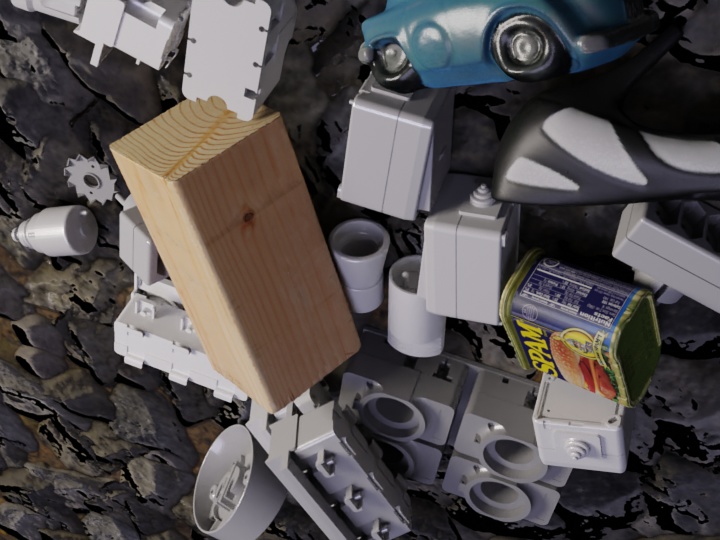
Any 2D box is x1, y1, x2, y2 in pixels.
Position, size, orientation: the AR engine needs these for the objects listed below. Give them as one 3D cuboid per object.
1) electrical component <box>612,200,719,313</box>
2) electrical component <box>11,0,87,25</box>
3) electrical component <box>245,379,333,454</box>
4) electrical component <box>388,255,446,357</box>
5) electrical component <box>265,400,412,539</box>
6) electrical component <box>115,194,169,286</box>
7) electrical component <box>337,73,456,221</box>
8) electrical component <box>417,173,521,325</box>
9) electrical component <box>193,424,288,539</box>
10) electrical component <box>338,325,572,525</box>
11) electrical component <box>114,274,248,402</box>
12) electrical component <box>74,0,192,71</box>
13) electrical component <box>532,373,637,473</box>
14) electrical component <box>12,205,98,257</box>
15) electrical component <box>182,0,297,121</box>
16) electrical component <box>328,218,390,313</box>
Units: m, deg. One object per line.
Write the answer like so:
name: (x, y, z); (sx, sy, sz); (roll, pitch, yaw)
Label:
electrical component: (0.201, -0.004, 0.691); (0.083, 0.047, 0.075); (28, 136, -1)
electrical component: (-0.202, -0.186, 0.713); (0.046, 0.040, 0.040); (19, 135, -2)
electrical component: (-0.057, 0.118, 0.904); (0.064, 0.081, 0.042); (-25, 119, 13)
electrical component: (0.042, 0.033, 0.799); (0.043, 0.043, 0.081); (13, 134, 14)
electrical component: (-0.013, 0.163, 0.838); (0.063, 0.078, 0.121); (-27, 117, 15)
electrical component: (-0.155, -0.039, 0.813); (0.077, 0.066, 0.047); (42, 141, 27)
electrical component: (0.028, -0.088, 0.681); (0.061, 0.061, 0.096); (18, 135, 9)
electrical component: (0.073, -0.020, 0.723); (0.061, 0.061, 0.096); (10, 133, 16)
electrical component: (-0.111, 0.200, 0.986); (0.064, 0.099, 0.099); (38, 135, -20)
electrical component: (0.076, 0.128, 0.858); (0.186, 0.060, 0.105); (18, 135, 8)
electrical component: (-0.136, 0.056, 0.887); (0.121, 0.063, 0.078); (20, 135, 7)
electrical component: (-0.145, -0.168, 0.702); (0.064, 0.042, 0.081); (27, 136, -5)
electrical component: (0.163, 0.103, 0.770); (0.062, 0.096, 0.061); (3, 135, 22)
electrical component: (-0.250, -0.031, 0.875); (0.078, 0.040, 0.040); (-3, 129, 27)
electrical component: (-0.074, -0.150, 0.675); (0.050, 0.055, 0.089); (22, 135, 5)
electrical component: (0.000, 0.000, 0.791); (0.044, 0.044, 0.065); (13, 138, 13)
